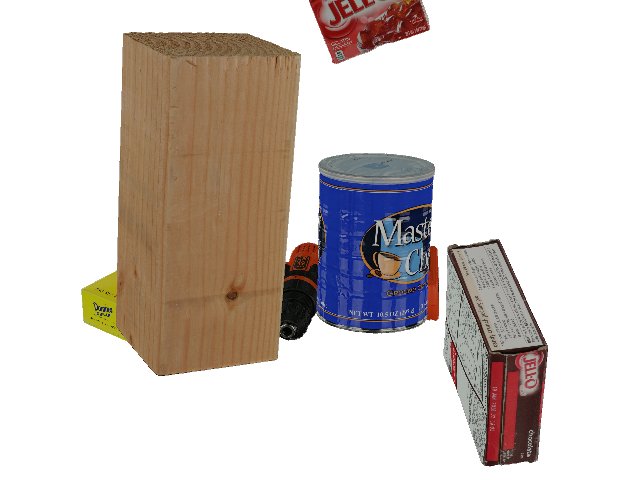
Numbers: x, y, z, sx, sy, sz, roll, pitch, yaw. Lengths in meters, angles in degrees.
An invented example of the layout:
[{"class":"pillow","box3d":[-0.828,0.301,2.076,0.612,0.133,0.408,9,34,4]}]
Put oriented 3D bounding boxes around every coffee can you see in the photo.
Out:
[{"class":"coffee can","box3d":[0.048,0.000,0.957,0.103,0.140,0.103,1,16,0]}]

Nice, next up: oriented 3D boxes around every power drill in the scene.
[{"class":"power drill","box3d":[0.042,0.056,1.225,0.188,0.057,0.184,0,28,8]}]

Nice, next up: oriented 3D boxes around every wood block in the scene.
[{"class":"wood block","box3d":[-0.078,-0.027,0.702,0.090,0.206,0.090,-5,21,-28]}]

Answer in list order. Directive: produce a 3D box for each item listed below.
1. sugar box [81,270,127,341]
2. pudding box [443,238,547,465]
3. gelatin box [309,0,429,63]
[{"class":"sugar box","box3d":[-0.148,0.045,1.089,0.093,0.048,0.175,18,33,29]},{"class":"pudding box","box3d":[0.105,0.067,0.654,0.039,0.090,0.113,-6,34,-6]},{"class":"gelatin box","box3d":[0.039,-0.199,0.902,0.089,0.073,0.030,-18,26,13]}]
